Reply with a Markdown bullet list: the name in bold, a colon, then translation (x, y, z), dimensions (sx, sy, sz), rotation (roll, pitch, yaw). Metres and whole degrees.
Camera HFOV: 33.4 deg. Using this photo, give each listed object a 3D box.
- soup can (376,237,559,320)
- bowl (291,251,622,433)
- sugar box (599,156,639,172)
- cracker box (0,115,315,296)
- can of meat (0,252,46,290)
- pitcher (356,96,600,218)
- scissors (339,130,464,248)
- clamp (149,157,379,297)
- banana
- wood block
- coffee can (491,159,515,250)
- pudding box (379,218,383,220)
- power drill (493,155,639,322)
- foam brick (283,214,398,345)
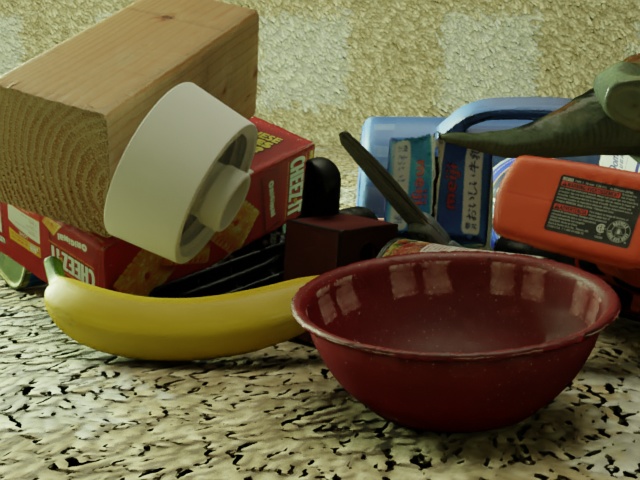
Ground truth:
- **soup can**: translation (0.088, 0.037, 0.641), dimensions (0.102, 0.068, 0.068), rotation (8, 11, 34)
- **bowl**: translation (0.067, 0.053, 0.536), dimensions (0.162, 0.055, 0.162), rotation (-2, 15, 0)
- **sugar box**: translation (0.320, -0.043, 0.859), dimensions (0.093, 0.048, 0.176), rotation (-14, 36, -25)
- **cracker box**: translation (-0.134, -0.039, 0.808), dimensions (0.164, 0.072, 0.213), rotation (27, 39, 31)
- **can of meat**: translation (-0.226, -0.007, 0.866), dimensions (0.083, 0.057, 0.102), rotation (-11, 41, -45)
- **pitcher**: translation (0.162, -0.074, 1.092), dimensions (0.243, 0.149, 0.145), rotation (4, 6, 1)
- **scissors**: translation (0.061, 0.001, 0.699), dimensions (0.201, 0.016, 0.096), rotation (37, -28, -23)
- **clamp**: translation (-0.005, 0.001, 0.771), dimensions (0.165, 0.036, 0.209), rotation (-40, -21, 28)
- **banana**: translation (-0.082, 0.041, 0.629), dimensions (0.198, 0.069, 0.037), rotation (5, -33, 10)
- **wood block**: translation (-0.129, -0.098, 0.748), dimensions (0.091, 0.090, 0.205), rotation (17, 35, 18)
- **coffee can**: translation (0.204, -0.020, 0.927), dimensions (0.102, 0.103, 0.140), rotation (0, 9, -10)
- **pudding box**: translation (0.077, 0.001, 0.988), dimensions (0.090, 0.039, 0.114), rotation (-1, 8, -16)
- **power drill**: translation (0.177, 0.005, 0.691), dimensions (0.185, 0.057, 0.187), rotation (12, -10, 31)
- **foam brick**: translation (0.012, 0.026, 0.677), dimensions (0.052, 0.078, 0.051), rotation (-8, 15, -43)
